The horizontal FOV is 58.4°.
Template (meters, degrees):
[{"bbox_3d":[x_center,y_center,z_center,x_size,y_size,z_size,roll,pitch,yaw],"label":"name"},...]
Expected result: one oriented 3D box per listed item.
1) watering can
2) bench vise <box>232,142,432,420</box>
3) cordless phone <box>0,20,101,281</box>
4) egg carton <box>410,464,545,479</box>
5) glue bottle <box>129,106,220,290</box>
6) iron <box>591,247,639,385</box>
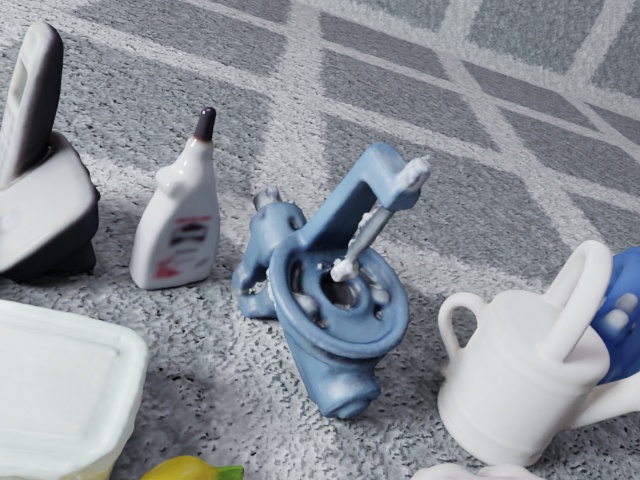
[{"bbox_3d":[0.187,0.088,0.465,0.173,0.194,0.101,17,30,-6],"label":"watering can"},{"bbox_3d":[-0.004,0.004,0.456,0.206,0.220,0.122,38,34,26],"label":"bench vise"},{"bbox_3d":[-0.233,-0.073,0.472,0.094,0.185,0.147,-8,41,-40],"label":"cordless phone"},{"bbox_3d":[0.114,0.209,0.350,0.107,0.069,0.150,9,32,-20],"label":"egg carton"},{"bbox_3d":[-0.115,-0.035,0.496,0.078,0.173,0.037,-13,44,-44],"label":"glue bottle"},{"bbox_3d":[0.303,0.082,0.599,0.118,0.141,0.259,33,32,20],"label":"iron"}]
